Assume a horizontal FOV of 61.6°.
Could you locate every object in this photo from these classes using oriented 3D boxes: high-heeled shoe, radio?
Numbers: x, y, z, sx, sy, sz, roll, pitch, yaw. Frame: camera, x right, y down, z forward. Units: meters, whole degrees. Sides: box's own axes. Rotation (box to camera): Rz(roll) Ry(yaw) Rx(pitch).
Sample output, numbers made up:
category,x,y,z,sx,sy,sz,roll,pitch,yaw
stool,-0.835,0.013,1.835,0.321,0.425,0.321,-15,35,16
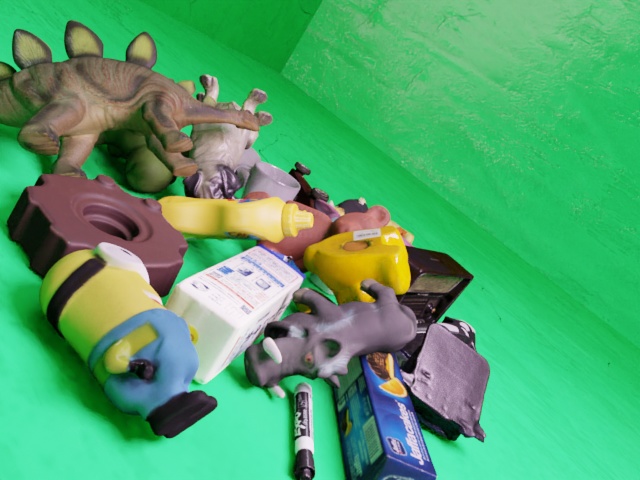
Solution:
category,x,y,z,sx,sy,sz,roll,pitch,yaw
high-heeled shoe,0.177,0.144,0.862,0.248,0.086,0.145,28,15,-35
radio,0.154,0.083,0.888,0.073,0.131,0.229,45,20,32

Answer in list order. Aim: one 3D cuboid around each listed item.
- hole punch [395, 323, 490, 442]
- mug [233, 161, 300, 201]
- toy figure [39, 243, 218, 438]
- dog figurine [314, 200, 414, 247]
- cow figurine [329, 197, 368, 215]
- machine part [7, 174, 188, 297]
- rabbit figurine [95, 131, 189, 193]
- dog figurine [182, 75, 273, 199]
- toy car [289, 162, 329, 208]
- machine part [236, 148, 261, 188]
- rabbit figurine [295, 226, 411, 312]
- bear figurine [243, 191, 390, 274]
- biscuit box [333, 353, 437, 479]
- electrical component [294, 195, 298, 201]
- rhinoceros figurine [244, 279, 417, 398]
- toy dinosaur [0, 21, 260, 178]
category,x,y,z,sx,sy,sz,roll,pitch,yaw
hole punch,0.144,0.188,0.694,0.142,0.092,0.116,40,48,-11
mug,-0.103,-0.067,0.871,0.109,0.107,0.081,25,17,-13
toy figure,-0.158,0.077,0.433,0.089,0.082,0.180,-21,59,-35
dog figurine,0.068,-0.002,1.009,0.219,0.108,0.192,27,19,-13
cow figurine,0.049,-0.045,1.099,0.068,0.098,0.167,44,19,12
machine part,-0.228,-0.005,0.570,0.179,0.056,0.179,30,19,-12
rabbit figurine,-0.265,-0.132,0.801,0.159,0.121,0.170,20,39,-57
dog figurine,-0.155,-0.125,0.816,0.121,0.190,0.172,13,-10,4
toy car,-0.036,-0.087,1.074,0.053,0.089,0.202,25,18,-26
machine part,-0.162,-0.125,0.969,0.079,0.079,0.243,33,18,-2
rabbit figurine,0.047,0.083,0.698,0.162,0.173,0.122,-13,24,-1
bear figurine,0.000,-0.002,0.766,0.196,0.120,0.132,1,-8,17
biscuit box,0.059,0.183,0.571,0.063,0.059,0.203,29,18,-16
electrical component,-0.088,-0.084,1.001,0.047,0.074,0.119,25,17,-25
rhinoceros figurine,0.010,0.107,0.573,0.190,0.073,0.112,-11,36,-22
toy dinosaur,-0.306,-0.170,0.665,0.471,0.105,0.198,-1,61,-19
